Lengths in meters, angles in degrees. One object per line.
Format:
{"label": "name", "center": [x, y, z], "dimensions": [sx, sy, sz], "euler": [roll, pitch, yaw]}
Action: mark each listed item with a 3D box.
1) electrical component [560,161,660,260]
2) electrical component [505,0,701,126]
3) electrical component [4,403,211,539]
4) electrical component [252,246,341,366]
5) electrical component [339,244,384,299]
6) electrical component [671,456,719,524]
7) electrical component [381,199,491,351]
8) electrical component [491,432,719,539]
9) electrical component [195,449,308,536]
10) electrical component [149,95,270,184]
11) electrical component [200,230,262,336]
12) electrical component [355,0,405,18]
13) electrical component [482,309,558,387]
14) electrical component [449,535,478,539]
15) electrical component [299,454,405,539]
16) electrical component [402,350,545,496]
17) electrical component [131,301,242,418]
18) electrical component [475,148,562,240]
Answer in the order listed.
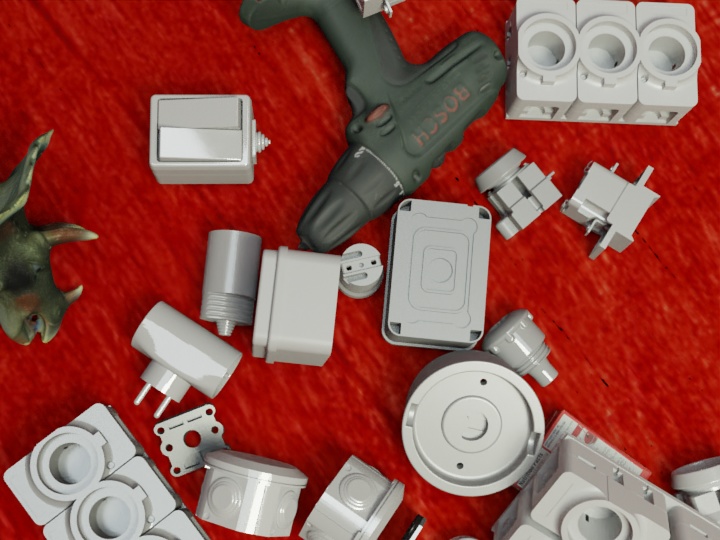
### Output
{"label": "electrical component", "center": [0.205, -0.054, 0.892], "dimensions": [0.064, 0.042, 0.081], "euler": [32, 79, 7]}
{"label": "electrical component", "center": [0.202, -0.175, 0.904], "dimensions": [0.150, 0.061, 0.089], "euler": [2, 79, -3]}
{"label": "electrical component", "center": [-0.186, 0.187, 0.815], "dimensions": [0.089, 0.061, 0.150], "euler": [-37, 84, -9]}
{"label": "electrical component", "center": [-0.051, 0.030, 0.826], "dimensions": [0.057, 0.113, 0.078], "euler": [7, 79, -5]}
{"label": "electrical component", "center": [0.000, 0.000, 0.868], "dimensions": [0.040, 0.046, 0.040], "euler": [1, 79, -3]}
{"label": "electrical component", "center": [0.279, 0.180, 0.845], "dimensions": [0.078, 0.058, 0.057], "euler": [-17, 84, -6]}
{"label": "electrical component", "center": [0.061, 0.005, 0.865], "dimensions": [0.078, 0.057, 0.113], "euler": [6, 79, -2]}
{"label": "electrical component", "center": [0.203, 0.220, 0.798], "dimensions": [0.186, 0.060, 0.105], "euler": [31, 114, -2]}
{"label": "electrical component", "center": [-0.083, 0.168, 0.816], "dimensions": [0.080, 0.080, 0.051], "euler": [14, 84, -1]}
{"label": "electrical component", "center": [-0.121, -0.107, 0.874], "dimensions": [0.096, 0.061, 0.061], "euler": [0, 79, -3]}
{"label": "electrical component", "center": [-0.104, 0.012, 0.862], "dimensions": [0.043, 0.043, 0.081], "euler": [5, 79, -2]}
{"label": "electrical component", "center": [0.020, -0.233, 0.842], "dimensions": [0.055, 0.048, 0.066], "euler": [-22, 84, -4]}
{"label": "electrical component", "center": [0.133, 0.066, 0.865], "dimensions": [0.048, 0.048, 0.062], "euler": [-42, 91, -9]}
{"label": "electrical component", "center": [0.083, 0.226, 0.822], "dimensions": [0.043, 0.062, 0.043], "euler": [1, 80, -3]}
{"label": "electrical component", "center": [-0.005, 0.185, 0.817], "dimensions": [0.051, 0.080, 0.080], "euler": [34, 79, 8]}
{"label": "electrical component", "center": [0.085, 0.114, 0.839], "dimensions": [0.108, 0.060, 0.108], "euler": [0, 102, 0]}
{"label": "electrical component", "center": [-0.147, 0.078, 0.847], "dimensions": [0.077, 0.043, 0.079], "euler": [33, 80, 3]}
{"label": "electrical component", "center": [0.128, -0.067, 0.889], "dimensions": [0.066, 0.048, 0.055], "euler": [-40, 91, -9]}
